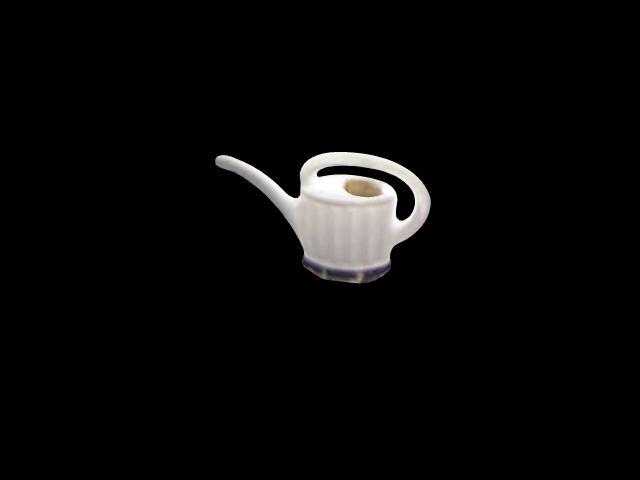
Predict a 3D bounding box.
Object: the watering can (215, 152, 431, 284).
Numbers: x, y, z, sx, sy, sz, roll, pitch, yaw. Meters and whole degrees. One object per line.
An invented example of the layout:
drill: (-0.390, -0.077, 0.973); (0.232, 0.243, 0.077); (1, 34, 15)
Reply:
watering can: (0.003, -0.043, 0.850); (0.348, 0.220, 0.106); (6, 29, 10)
